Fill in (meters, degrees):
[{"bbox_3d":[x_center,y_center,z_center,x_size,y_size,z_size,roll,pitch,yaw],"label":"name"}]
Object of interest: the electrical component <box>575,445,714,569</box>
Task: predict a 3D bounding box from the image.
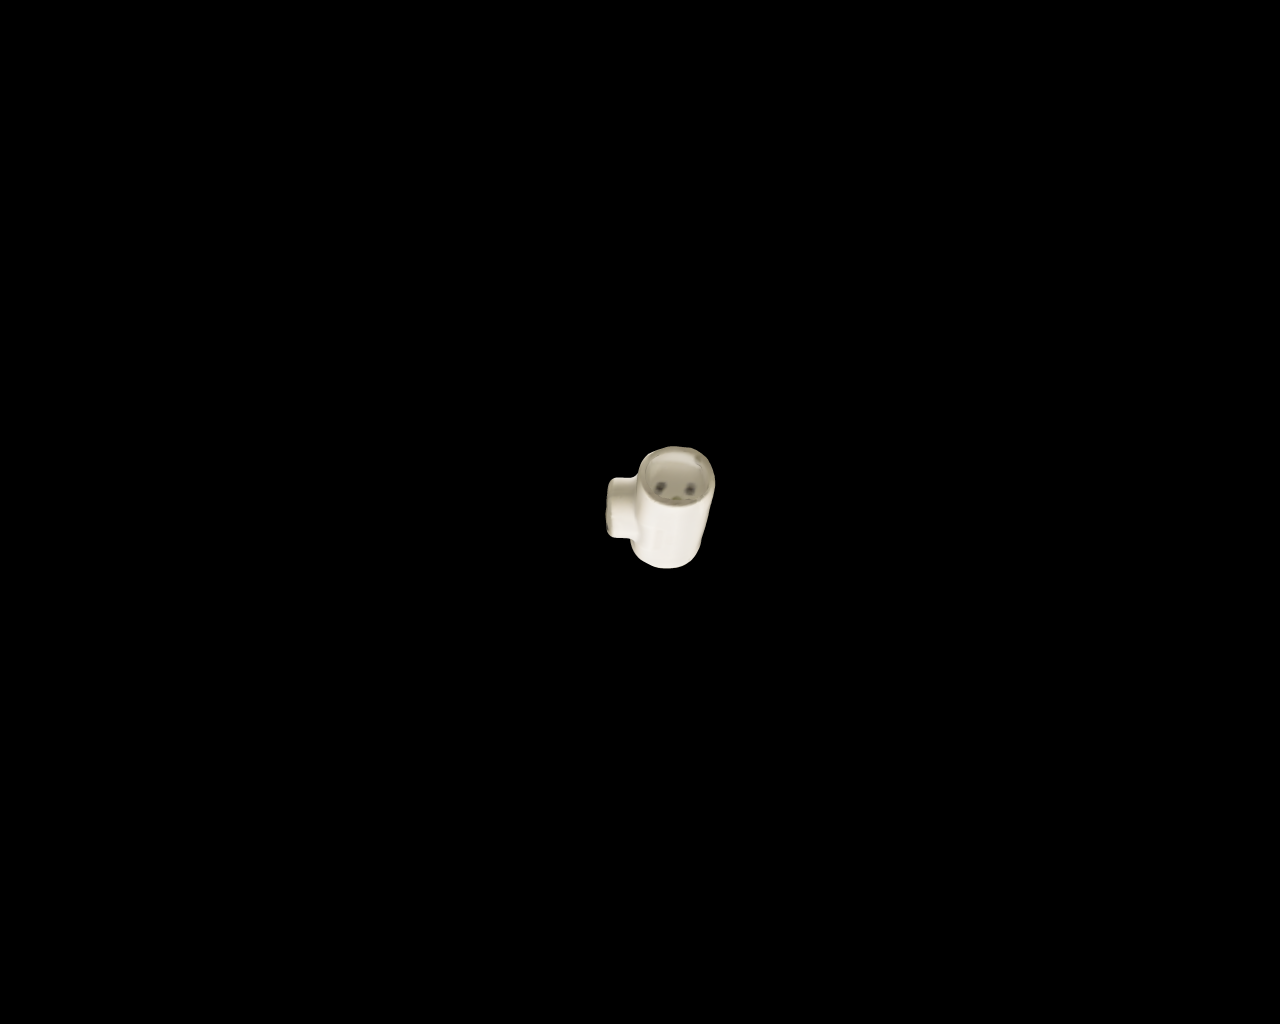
[{"bbox_3d":[0.001,-0.003,0.650,0.079,0.043,0.077,2,-31,-3],"label":"electrical component"}]
